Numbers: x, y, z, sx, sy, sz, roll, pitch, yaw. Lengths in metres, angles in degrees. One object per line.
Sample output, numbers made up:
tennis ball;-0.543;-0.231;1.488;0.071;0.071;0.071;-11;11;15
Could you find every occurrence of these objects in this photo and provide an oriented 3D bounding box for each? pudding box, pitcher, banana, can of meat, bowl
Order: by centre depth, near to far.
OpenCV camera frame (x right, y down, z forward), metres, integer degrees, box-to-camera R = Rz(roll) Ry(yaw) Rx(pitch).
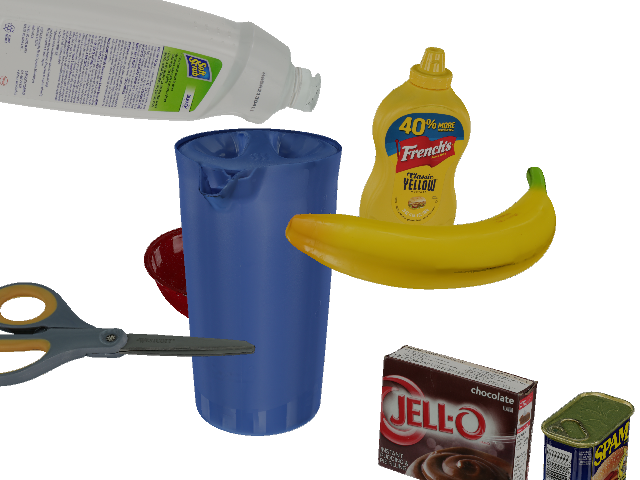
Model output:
banana;0.075;0.000;0.634;0.197;0.037;0.070;-11;44;-33
pudding box;0.099;0.134;0.784;0.114;0.090;0.039;11;19;30
pitcher;-0.047;0.029;0.893;0.149;0.243;0.145;-7;20;-23
can of meat;0.251;0.203;1.006;0.058;0.084;0.101;14;25;38
bowl;-0.101;0.042;1.101;0.162;0.055;0.162;5;29;-3

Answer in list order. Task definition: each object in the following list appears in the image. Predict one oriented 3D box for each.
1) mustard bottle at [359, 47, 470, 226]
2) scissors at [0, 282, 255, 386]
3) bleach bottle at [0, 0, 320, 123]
mustard bottle;0.098;-0.097;1.056;0.096;0.192;0.058;2;27;-10
scissors;-0.150;0.057;0.728;0.201;0.016;0.096;-9;44;-5
bleach bottle;-0.126;-0.126;0.772;0.250;0.068;0.103;10;-44;-14
